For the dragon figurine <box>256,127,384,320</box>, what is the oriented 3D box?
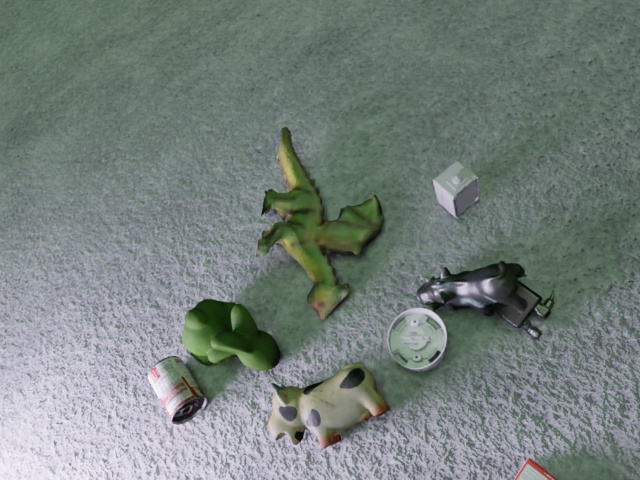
[{"bbox_3d":[0.003,-0.051,1.017,0.243,0.120,0.418,6,66,3],"label":"dragon figurine"}]
